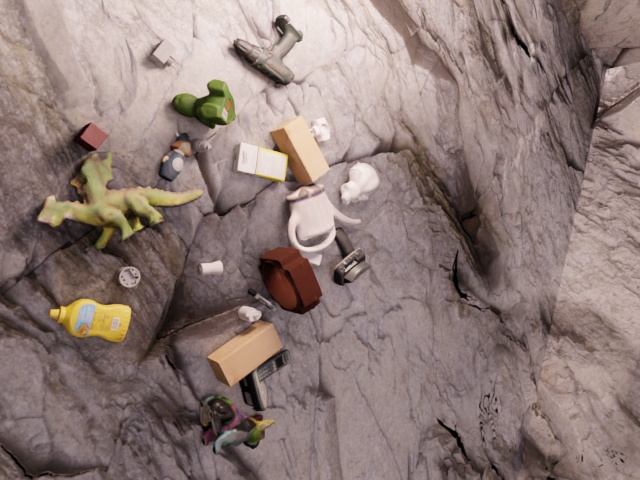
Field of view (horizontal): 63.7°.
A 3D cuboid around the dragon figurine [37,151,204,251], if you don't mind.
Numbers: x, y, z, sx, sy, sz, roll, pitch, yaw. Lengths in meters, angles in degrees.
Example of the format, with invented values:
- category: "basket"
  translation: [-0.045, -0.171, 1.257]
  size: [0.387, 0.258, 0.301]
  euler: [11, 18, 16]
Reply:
- category: "dragon figurine"
  translation: [-0.535, -0.126, 1.368]
  size: [0.416, 0.121, 0.241]
  euler: [-36, 101, -32]

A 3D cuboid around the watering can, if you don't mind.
- category: "watering can"
  translation: [0.005, -0.089, 1.776]
  size: [0.352, 0.103, 0.222]
  euler: [-26, 105, -43]

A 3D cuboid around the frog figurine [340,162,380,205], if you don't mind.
- category: "frog figurine"
  translation: [0.140, -0.199, 1.870]
  size: [0.162, 0.123, 0.134]
  euler: [-48, 137, -40]
